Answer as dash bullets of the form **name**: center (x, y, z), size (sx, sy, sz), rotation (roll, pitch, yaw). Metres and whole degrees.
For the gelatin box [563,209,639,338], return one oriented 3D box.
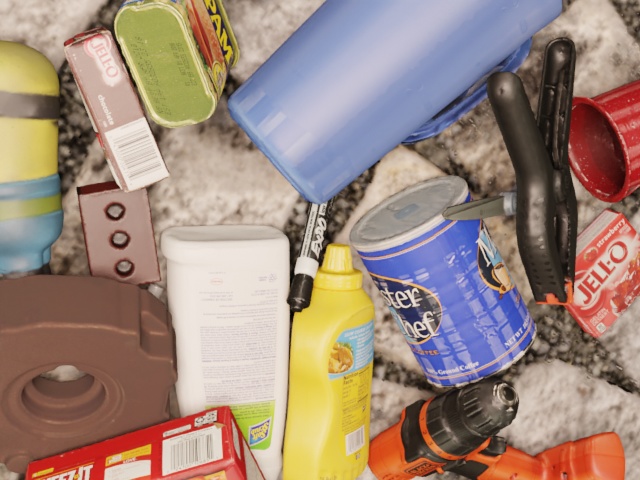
- **gelatin box**: center (0.248, 0.029, 0.938), size (0.089, 0.030, 0.073), rotation (-44, 108, -3)

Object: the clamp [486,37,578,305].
- **clamp**: center (0.169, -0.047, 0.821), size (0.036, 0.164, 0.210), rotation (1, 102, 30)

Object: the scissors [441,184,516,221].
- **scissors**: center (0.156, -0.047, 0.854), size (0.201, 0.016, 0.096), rotation (14, 80, -51)

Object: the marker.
- **marker**: center (-0.006, 0.001, 0.840), size (0.020, 0.020, 0.121), rotation (22, 62, -18)

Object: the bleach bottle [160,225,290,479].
- **bleach bottle**: center (-0.077, 0.116, 0.855), size (0.102, 0.068, 0.251), rotation (-1, 104, -14)

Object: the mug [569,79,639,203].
- **mug**: center (0.261, -0.080, 0.896), size (0.081, 0.093, 0.117), rotation (-22, 137, -15)

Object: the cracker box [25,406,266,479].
- **cracker box**: center (-0.109, 0.240, 0.824), size (0.164, 0.072, 0.213), rotation (-18, 123, 4)

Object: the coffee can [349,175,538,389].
- **coffee can**: center (0.100, 0.034, 0.862), size (0.102, 0.103, 0.140), rotation (-31, 107, -7)

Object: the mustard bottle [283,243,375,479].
- **mustard bottle**: center (0.010, 0.098, 0.860), size (0.058, 0.096, 0.192), rotation (9, 101, 29)

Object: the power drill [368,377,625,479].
- **power drill**: center (0.156, 0.171, 0.881), size (0.187, 0.185, 0.057), rotation (19, 58, -21)

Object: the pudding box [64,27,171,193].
- **pudding box**: center (-0.149, -0.097, 0.776), size (0.039, 0.090, 0.113), rotation (-21, 107, -7)

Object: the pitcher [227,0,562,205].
- **pitcher**: center (0.056, -0.137, 0.811), size (0.243, 0.145, 0.149), rotation (-42, 95, 0)

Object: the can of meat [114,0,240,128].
- **can of meat**: center (-0.102, -0.143, 0.764), size (0.057, 0.084, 0.102), rotation (-9, 125, 15)

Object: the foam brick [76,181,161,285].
- **foam brick**: center (-0.154, -0.005, 0.814), size (0.053, 0.051, 0.078), rotation (-10, 104, -12)
